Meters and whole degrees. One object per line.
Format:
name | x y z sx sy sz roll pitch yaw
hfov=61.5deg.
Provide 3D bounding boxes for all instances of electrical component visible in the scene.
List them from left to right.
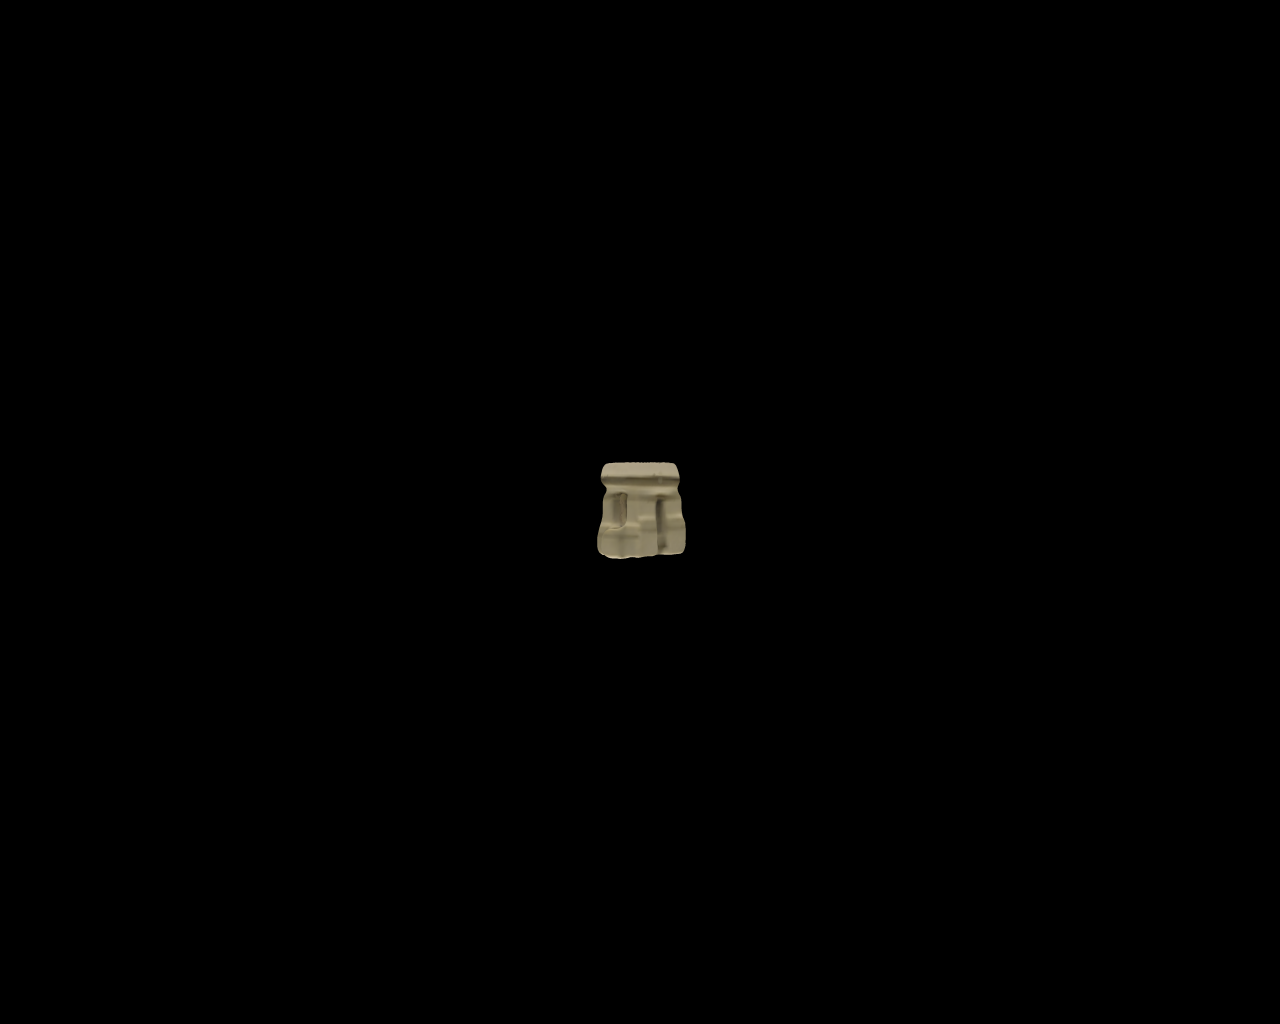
electrical component | 0.001 -0.003 0.650 0.048 0.055 0.066 2 3 43
